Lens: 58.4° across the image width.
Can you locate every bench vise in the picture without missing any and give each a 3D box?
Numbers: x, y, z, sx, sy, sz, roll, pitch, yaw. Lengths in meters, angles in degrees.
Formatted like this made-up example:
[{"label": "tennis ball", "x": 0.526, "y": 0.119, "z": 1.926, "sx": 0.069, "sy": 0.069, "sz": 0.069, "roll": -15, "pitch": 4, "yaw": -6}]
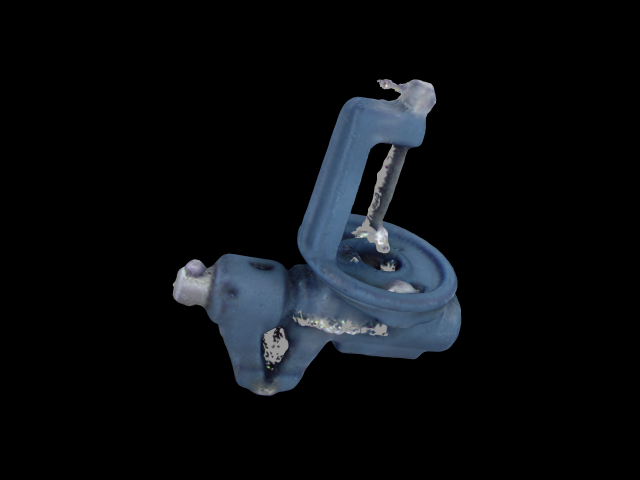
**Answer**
[{"label": "bench vise", "x": 0.009, "y": 0.007, "z": 0.391, "sx": 0.208, "sy": 0.220, "sz": 0.121, "roll": -16, "pitch": 35, "yaw": -24}]
